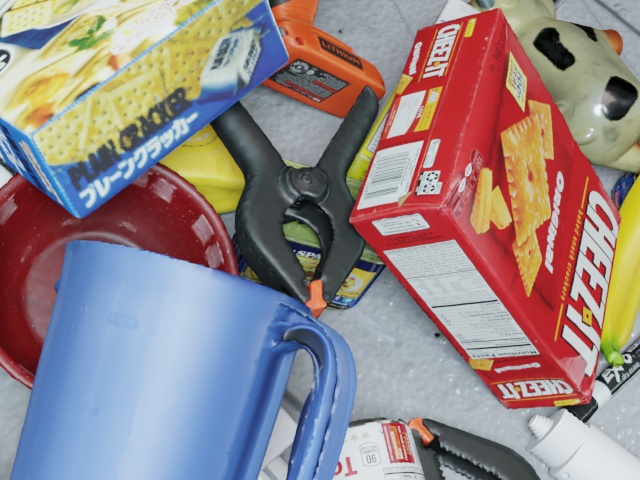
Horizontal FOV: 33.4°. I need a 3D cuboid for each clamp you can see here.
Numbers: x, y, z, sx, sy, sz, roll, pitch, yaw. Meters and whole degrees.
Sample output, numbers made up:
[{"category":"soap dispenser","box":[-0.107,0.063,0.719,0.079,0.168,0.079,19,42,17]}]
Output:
[{"category":"clamp","box":[0.118,0.201,0.658,0.210,0.036,0.164,42,56,9]},{"category":"clamp","box":[-0.005,-0.033,0.645,0.120,0.039,0.171,-7,67,-17]}]

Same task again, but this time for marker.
[{"category":"marker","box":[0.211,0.098,0.760,0.120,0.020,0.020,-33,76,-31]}]

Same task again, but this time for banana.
[{"category":"banana","box":[0.235,0.005,0.778,0.037,0.070,0.197,27,76,-17]}]

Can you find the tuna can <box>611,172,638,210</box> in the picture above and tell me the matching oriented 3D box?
[{"category":"tuna can","box":[0.276,-0.027,0.845,0.086,0.034,0.086,8,59,-15]}]

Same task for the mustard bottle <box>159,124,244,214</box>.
[{"category":"mustard bottle","box":[-0.104,-0.111,0.746,0.096,0.058,0.191,-2,62,-20]}]

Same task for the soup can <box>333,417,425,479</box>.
[{"category":"soup can","box":[0.032,0.164,0.631,0.068,0.069,0.102,-2,62,-20]}]

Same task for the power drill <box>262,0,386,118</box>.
[{"category":"power drill","box":[0.007,-0.191,0.814,0.184,0.057,0.187,17,59,-36]}]

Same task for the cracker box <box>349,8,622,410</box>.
[{"category":"cracker box","box":[0.120,-0.015,0.694,0.213,0.072,0.164,48,48,-36]}]

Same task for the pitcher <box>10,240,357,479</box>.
[{"category":"pitcher","box":[-0.087,0.130,0.532,0.145,0.149,0.243,17,79,-17]}]

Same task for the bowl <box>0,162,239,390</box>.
[{"category":"bowl","box":[-0.133,0.029,0.650,0.162,0.055,0.162,6,69,-17]}]

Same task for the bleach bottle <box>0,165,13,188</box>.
[{"category":"bleach bottle","box":[-0.276,0.041,0.594,0.102,0.068,0.250,36,57,-11]}]

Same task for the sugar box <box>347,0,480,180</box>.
[{"category":"sugar box","box":[0.064,-0.087,0.769,0.048,0.093,0.176,33,57,0]}]

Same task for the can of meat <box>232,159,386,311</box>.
[{"category":"can of meat","box":[-0.004,0.001,0.701,0.102,0.084,0.057,15,58,-11]}]
